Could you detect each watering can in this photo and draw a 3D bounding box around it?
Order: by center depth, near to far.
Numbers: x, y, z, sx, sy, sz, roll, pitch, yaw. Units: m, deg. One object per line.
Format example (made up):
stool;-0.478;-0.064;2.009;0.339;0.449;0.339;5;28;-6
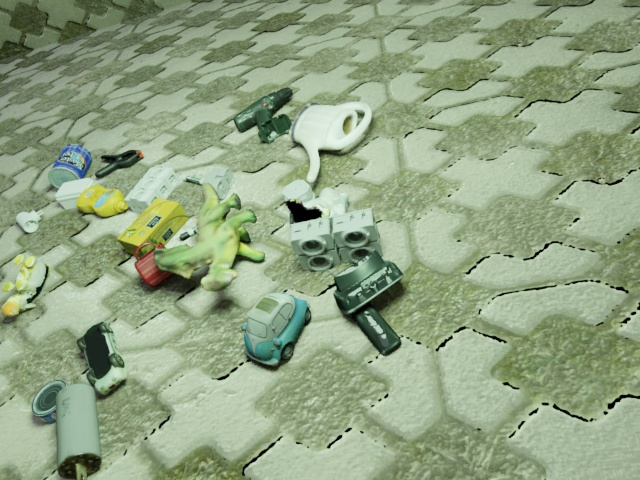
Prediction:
watering can;0.002;-0.297;1.476;0.225;0.102;0.353;17;54;36

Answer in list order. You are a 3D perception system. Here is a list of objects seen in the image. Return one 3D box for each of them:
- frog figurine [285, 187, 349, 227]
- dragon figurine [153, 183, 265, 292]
frog figurine;0.004;-0.064;1.262;0.137;0.122;0.161;-5;9;29
dragon figurine;-0.287;-0.007;1.245;0.245;0.119;0.416;-24;41;-26
